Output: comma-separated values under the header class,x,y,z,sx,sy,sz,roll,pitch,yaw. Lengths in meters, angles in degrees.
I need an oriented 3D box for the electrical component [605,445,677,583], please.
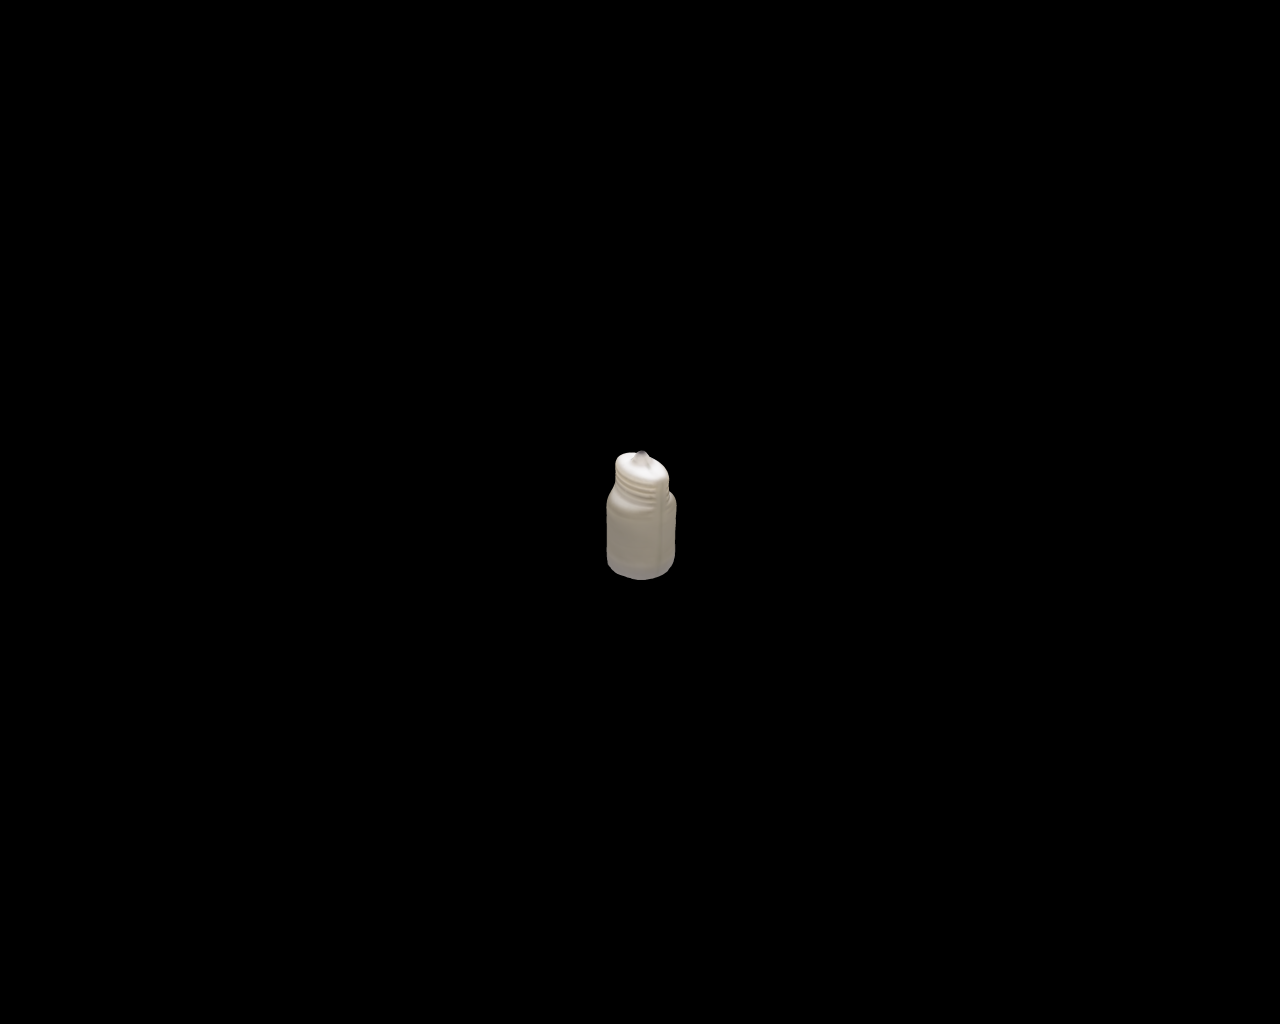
class,x,y,z,sx,sy,sz,roll,pitch,yaw
electrical component,0.001,-0.003,0.650,0.043,0.080,0.043,0,31,0
